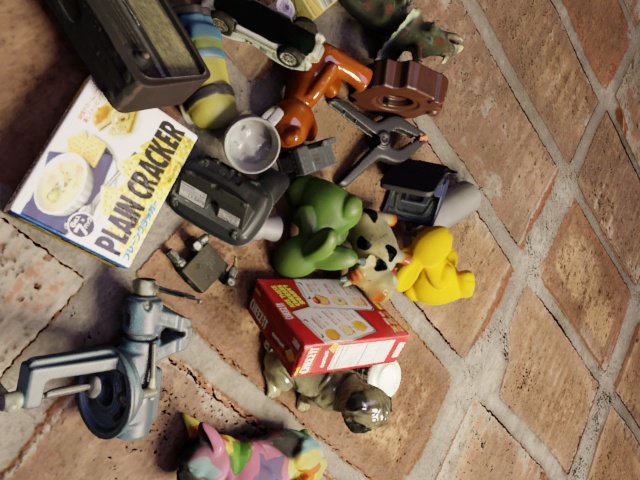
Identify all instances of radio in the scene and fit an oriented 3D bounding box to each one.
[{"bbox_3d":[-0.257,-0.282,0.693,0.229,0.073,0.131,58,38,-4],"label":"radio"}]

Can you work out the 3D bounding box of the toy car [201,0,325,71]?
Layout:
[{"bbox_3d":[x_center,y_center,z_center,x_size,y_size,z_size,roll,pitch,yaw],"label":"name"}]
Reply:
[{"bbox_3d":[-0.088,-0.331,0.839,0.202,0.056,0.073,25,73,-4],"label":"toy car"}]

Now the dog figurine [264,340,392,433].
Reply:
[{"bbox_3d":[0.008,0.222,0.857,0.172,0.191,0.121,34,69,-30],"label":"dog figurine"}]

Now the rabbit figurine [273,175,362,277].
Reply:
[{"bbox_3d":[-0.002,-0.003,0.896,0.121,0.159,0.170,40,81,-40],"label":"rabbit figurine"}]

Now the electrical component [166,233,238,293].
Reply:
[{"bbox_3d":[-0.172,0.035,0.815,0.078,0.045,0.102,-45,115,-30],"label":"electrical component"}]

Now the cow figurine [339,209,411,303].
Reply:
[{"bbox_3d":[0.091,0.024,0.949,0.127,0.085,0.195,16,44,-27],"label":"cow figurine"}]

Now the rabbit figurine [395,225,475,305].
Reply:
[{"bbox_3d":[0.210,0.040,1.047,0.162,0.122,0.173,-12,138,1],"label":"rabbit figurine"}]

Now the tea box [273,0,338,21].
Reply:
[{"bbox_3d":[-0.047,-0.457,0.907,0.098,0.068,0.169,-49,115,-29],"label":"tea box"}]

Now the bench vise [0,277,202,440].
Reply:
[{"bbox_3d":[-0.273,0.157,0.678,0.240,0.129,0.223,3,107,-55],"label":"bench vise"}]

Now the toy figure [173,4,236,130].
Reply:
[{"bbox_3d":[-0.175,-0.253,0.793,0.082,0.089,0.180,-9,97,-30],"label":"toy figure"}]

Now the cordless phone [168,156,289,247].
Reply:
[{"bbox_3d":[-0.130,-0.086,0.835,0.147,0.088,0.184,29,37,4],"label":"cordless phone"}]

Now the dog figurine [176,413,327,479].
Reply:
[{"bbox_3d":[-0.112,0.325,0.819,0.191,0.109,0.219,-46,112,-27],"label":"dog figurine"}]

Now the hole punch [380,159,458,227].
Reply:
[{"bbox_3d":[0.185,-0.095,1.042,0.116,0.142,0.092,-51,142,-40],"label":"hole punch"}]

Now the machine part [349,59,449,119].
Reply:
[{"bbox_3d":[0.142,-0.272,0.986,0.179,0.179,0.056,12,85,-36],"label":"machine part"}]

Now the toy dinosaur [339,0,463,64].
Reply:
[{"bbox_3d":[0.090,-0.469,0.988,0.404,0.131,0.192,36,68,-24],"label":"toy dinosaur"}]

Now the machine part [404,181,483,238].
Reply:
[{"bbox_3d":[0.260,-0.062,1.125,0.243,0.079,0.079,-29,106,-35],"label":"machine part"}]

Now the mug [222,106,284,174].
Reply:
[{"bbox_3d":[-0.102,-0.161,0.812,0.080,0.107,0.109,34,96,-23],"label":"mug"}]

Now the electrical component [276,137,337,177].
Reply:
[{"bbox_3d":[-0.012,-0.139,0.894,0.075,0.119,0.047,-27,106,-37],"label":"electrical component"}]

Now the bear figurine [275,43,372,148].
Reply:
[{"bbox_3d":[-0.014,-0.224,0.897,0.132,0.120,0.196,26,75,-37],"label":"bear figurine"}]
